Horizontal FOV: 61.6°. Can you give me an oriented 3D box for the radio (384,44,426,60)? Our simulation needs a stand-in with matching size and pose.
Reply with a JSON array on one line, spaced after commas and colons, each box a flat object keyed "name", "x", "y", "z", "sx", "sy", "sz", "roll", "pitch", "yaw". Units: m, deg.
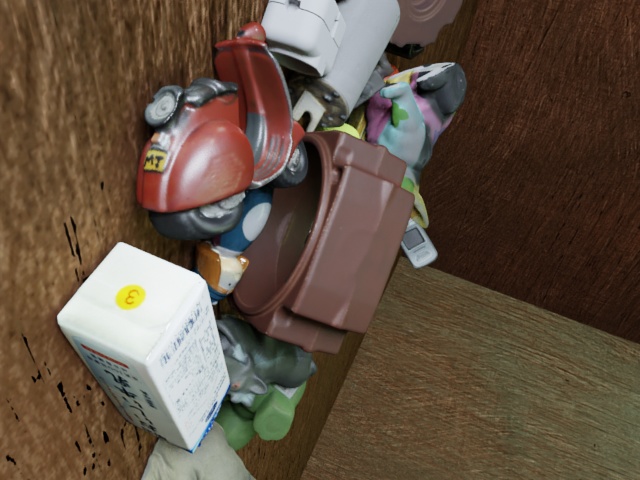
[{"name": "radio", "x": 0.153, "y": -0.408, "z": 0.842, "sx": 0.131, "sy": 0.073, "sz": 0.229, "roll": -52, "pitch": 159, "yaw": -55}]

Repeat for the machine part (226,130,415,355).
[{"name": "machine part", "x": -0.012, "y": -0.004, "z": 0.536, "sx": 0.201, "sy": 0.087, "sz": 0.201, "roll": 19, "pitch": -93, "yaw": 63}]

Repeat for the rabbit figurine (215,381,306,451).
[{"name": "rabbit figurine", "x": -0.101, "y": 0.214, "z": 0.746, "sx": 0.170, "sy": 0.121, "sz": 0.159, "roll": -55, "pitch": -177, "yaw": 29}]

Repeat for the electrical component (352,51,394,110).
[{"name": "electrical component", "x": 0.045, "y": -0.199, "z": 0.683, "sx": 0.102, "sy": 0.045, "sz": 0.078, "roll": -33, "pitch": -165, "yaw": 15}]

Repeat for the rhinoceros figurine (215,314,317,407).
[{"name": "rhinoceros figurine", "x": -0.082, "y": 0.135, "z": 0.621, "sx": 0.190, "sy": 0.073, "sz": 0.112, "roll": 17, "pitch": 63, "yaw": -50}]

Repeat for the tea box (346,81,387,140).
[{"name": "tea box", "x": 0.081, "y": -0.160, "z": 0.847, "sx": 0.068, "sy": 0.098, "sz": 0.169, "roll": 27, "pitch": -83, "yaw": 62}]

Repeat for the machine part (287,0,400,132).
[{"name": "machine part", "x": 0.030, "y": -0.214, "z": 0.617, "sx": 0.079, "sy": 0.079, "sz": 0.243, "roll": 88, "pitch": 25, "yaw": -60}]

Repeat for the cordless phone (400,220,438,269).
[{"name": "cordless phone", "x": 0.112, "y": -0.011, "z": 0.951, "sx": 0.147, "sy": 0.184, "sz": 0.088, "roll": -29, "pitch": 155, "yaw": 3}]

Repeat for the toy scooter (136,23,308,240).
[{"name": "toy scooter", "x": -0.068, "y": -0.087, "z": 0.402, "sx": 0.184, "sy": 0.075, "sz": 0.135, "roll": -39, "pitch": 132, "yaw": -52}]

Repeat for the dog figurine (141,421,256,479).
[{"name": "dog figurine", "x": -0.099, "y": 0.293, "z": 0.623, "sx": 0.121, "sy": 0.191, "sz": 0.172, "roll": -57, "pitch": 161, "yaw": -45}]

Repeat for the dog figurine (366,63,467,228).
[{"name": "dog figurine", "x": 0.135, "y": -0.131, "z": 0.785, "sx": 0.191, "sy": 0.109, "sz": 0.219, "roll": -23, "pitch": 116, "yaw": -21}]

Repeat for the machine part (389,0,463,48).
[{"name": "machine part", "x": 0.132, "y": -0.347, "z": 0.728, "sx": 0.179, "sy": 0.056, "sz": 0.179, "roll": -28, "pitch": 140, "yaw": -26}]

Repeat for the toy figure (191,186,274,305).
[{"name": "toy figure", "x": -0.089, "y": 0.000, "z": 0.509, "sx": 0.064, "sy": 0.058, "sz": 0.154, "roll": 15, "pitch": 98, "yaw": -37}]
